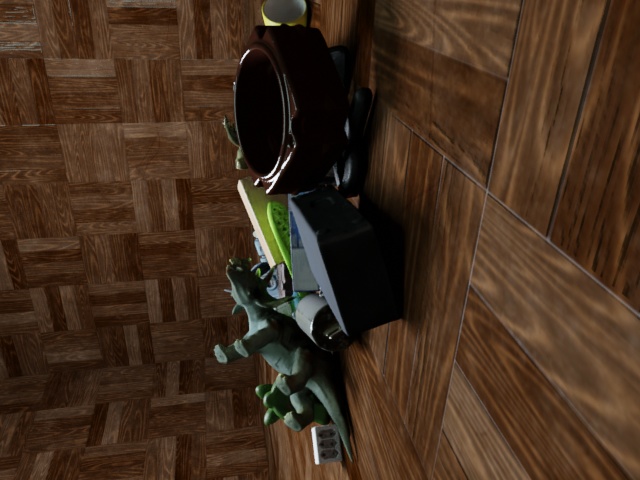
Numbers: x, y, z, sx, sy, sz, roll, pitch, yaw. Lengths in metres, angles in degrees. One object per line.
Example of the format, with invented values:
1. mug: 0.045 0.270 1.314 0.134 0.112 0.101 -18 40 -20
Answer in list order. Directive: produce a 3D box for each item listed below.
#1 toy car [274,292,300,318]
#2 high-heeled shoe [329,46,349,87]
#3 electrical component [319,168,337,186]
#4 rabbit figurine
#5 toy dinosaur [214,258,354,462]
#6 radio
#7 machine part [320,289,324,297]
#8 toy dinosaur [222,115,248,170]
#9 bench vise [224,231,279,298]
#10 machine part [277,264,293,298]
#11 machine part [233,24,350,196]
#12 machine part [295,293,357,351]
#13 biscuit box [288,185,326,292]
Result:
1. toy car: -0.054 0.171 1.158 0.162 0.103 0.109 -116 25 -58
2. high-heeled shoe: 0.006 -0.276 0.873 0.249 0.086 0.145 -26 35 60
3. electrical component: 0.001 -0.141 0.847 0.048 0.075 0.119 -168 71 -79
4. rabbit figurine: -0.047 0.332 1.114 0.170 0.159 0.121 69 -176 -74
5. toy dinosaur: -0.049 0.211 1.004 0.405 0.192 0.131 43 137 11
6. radio: 0.024 0.015 0.704 0.230 0.073 0.131 -127 19 -68
7. machine part: 0.021 0.045 0.876 0.139 0.039 0.084 -85 5 -67
8. toy dinosaur: -0.179 -0.287 1.468 0.471 0.105 0.198 -65 -22 -72
9. bench vise: -0.157 0.086 1.506 0.240 0.129 0.223 -41 -53 -61
10. machine part: -0.079 0.101 1.390 0.179 0.056 0.179 177 89 -81
11. machine part: -0.051 -0.179 0.754 0.201 0.087 0.201 -46 58 55
12. machine part: 0.008 0.132 0.890 0.243 0.079 0.079 172 95 -79
13. biscuit box: -0.018 -0.008 0.971 0.062 0.059 0.202 13 -107 -70
